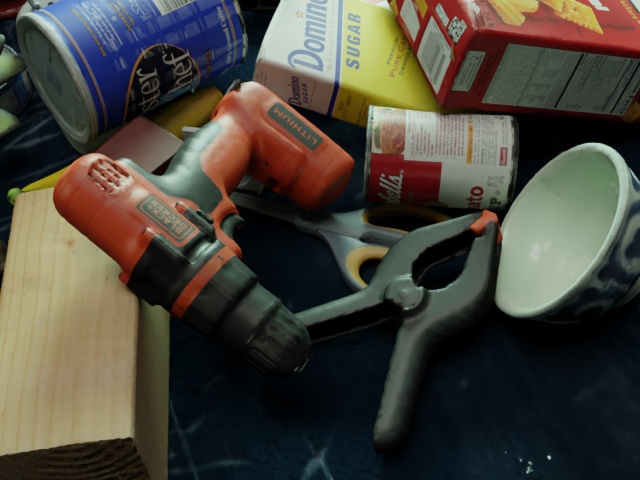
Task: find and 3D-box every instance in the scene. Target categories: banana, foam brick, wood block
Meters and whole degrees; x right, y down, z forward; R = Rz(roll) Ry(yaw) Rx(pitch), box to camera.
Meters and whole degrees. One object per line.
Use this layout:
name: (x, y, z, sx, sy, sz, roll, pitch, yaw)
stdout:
banana: (-0.155, -0.058, 0.807, 0.197, 0.070, 0.037, -36, 96, -34)
foam brick: (-0.123, -0.039, 0.773, 0.053, 0.078, 0.051, 31, 58, 31)
wood block: (-0.148, 0.066, 0.676, 0.090, 0.091, 0.206, -9, 48, 3)

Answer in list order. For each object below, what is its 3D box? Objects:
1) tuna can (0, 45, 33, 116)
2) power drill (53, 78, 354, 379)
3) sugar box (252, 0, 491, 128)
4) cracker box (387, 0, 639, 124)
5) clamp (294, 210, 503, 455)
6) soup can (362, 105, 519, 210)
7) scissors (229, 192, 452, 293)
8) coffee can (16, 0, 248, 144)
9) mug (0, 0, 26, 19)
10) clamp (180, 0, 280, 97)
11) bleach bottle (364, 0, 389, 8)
tuna can: (-0.294, -0.132, 0.917, 0.086, 0.034, 0.086, -5, 48, 6)
power drill: (-0.050, -0.016, 0.685, 0.184, 0.057, 0.187, 40, 39, 2)
sugar box: (0.045, -0.131, 0.807, 0.176, 0.048, 0.093, 19, 56, -1)
cracker box: (0.166, -0.166, 0.785, 0.213, 0.072, 0.164, 2, 45, -21)
clamp: (0.046, 0.042, 0.684, 0.120, 0.039, 0.171, 31, 68, 25)
soup can: (0.082, -0.057, 0.743, 0.102, 0.068, 0.068, 4, 49, 3)
scissors: (-0.005, 0.001, 0.757, 0.202, 0.016, 0.096, 4, 50, 14)
coffee can: (-0.140, -0.148, 0.805, 0.140, 0.103, 0.103, -32, 50, -24)
mug: (-0.294, -0.270, 1.009, 0.117, 0.093, 0.081, -5, 41, -15)
clamp: (-0.117, -0.206, 0.948, 0.210, 0.036, 0.164, 30, 61, 34)
bleach bottle: (0.078, -0.198, 0.889, 0.250, 0.068, 0.103, -26, 47, -10)
